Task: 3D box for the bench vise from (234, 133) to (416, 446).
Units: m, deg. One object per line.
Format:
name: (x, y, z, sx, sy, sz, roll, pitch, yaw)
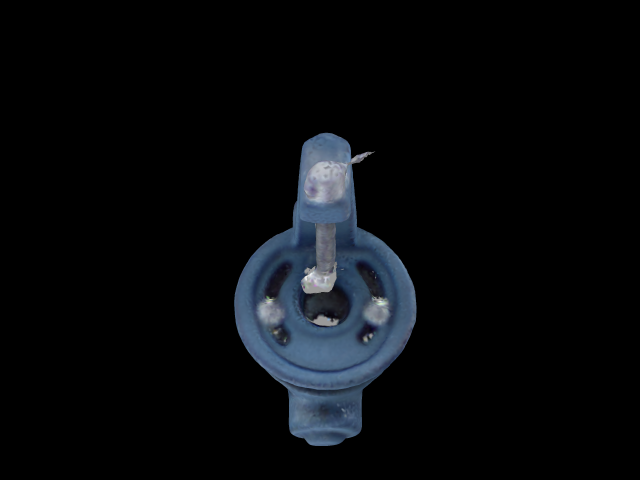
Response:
bench vise: (-0.008, 0.004, 0.397, 0.121, 0.220, 0.207, -13, 45, -13)
